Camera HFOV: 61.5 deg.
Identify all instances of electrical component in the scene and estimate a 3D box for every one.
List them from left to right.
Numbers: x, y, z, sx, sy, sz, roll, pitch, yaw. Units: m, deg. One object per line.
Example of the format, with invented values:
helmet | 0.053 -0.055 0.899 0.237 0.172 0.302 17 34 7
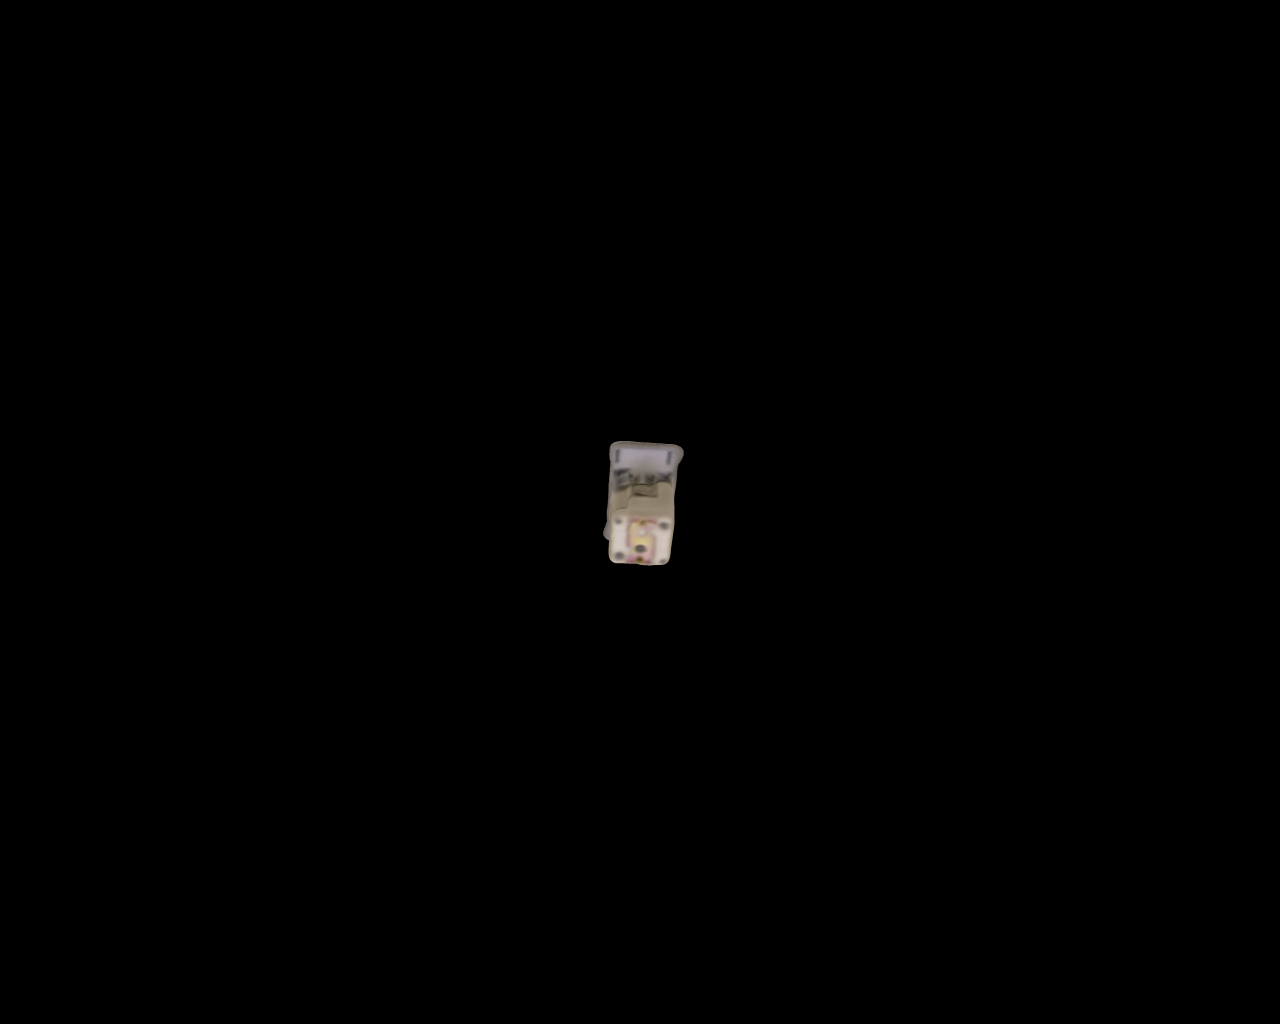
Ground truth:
electrical component | 0.001 -0.003 0.650 0.042 0.080 0.064 2 43 -2
